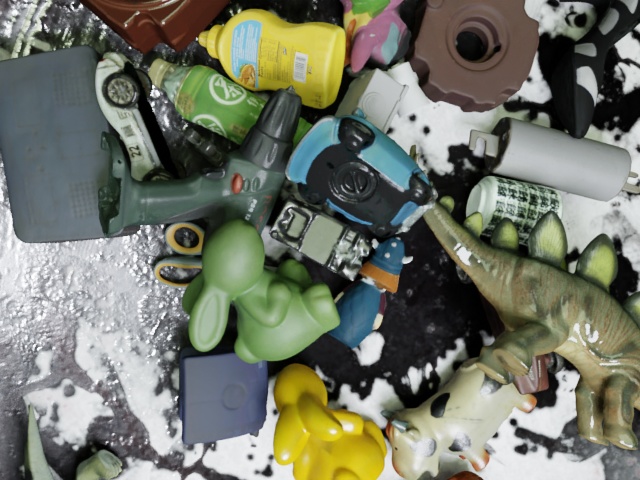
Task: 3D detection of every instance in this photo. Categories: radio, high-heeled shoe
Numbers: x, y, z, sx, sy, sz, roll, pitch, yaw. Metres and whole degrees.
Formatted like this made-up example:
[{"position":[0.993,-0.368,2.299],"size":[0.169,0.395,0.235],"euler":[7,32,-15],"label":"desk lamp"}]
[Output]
[{"position":[-0.311,-0.109,0.660],"size":[0.131,0.073,0.229],"euler":[-9,90,-4],"label":"radio"},{"position":[0.391,-0.243,0.707],"size":[0.145,0.086,0.248],"euler":[3,76,7],"label":"high-heeled shoe"}]

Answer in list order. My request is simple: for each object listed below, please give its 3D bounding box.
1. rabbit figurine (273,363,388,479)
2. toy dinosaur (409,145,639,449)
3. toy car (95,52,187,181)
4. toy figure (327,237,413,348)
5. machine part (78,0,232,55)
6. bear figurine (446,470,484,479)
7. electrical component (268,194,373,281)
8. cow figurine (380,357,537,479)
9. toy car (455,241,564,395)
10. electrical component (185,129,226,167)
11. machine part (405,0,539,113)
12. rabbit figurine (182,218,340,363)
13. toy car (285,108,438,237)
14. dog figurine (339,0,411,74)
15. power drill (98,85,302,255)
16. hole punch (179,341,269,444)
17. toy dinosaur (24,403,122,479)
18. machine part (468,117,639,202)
[{"position":[-0.008,0.236,0.666],"size":[0.122,0.162,0.173],"euler":[-31,76,8],"label":"rabbit figurine"},{"position":[0.262,0.078,0.618],"size":[0.471,0.105,0.198],"euler":[37,71,-4],"label":"toy dinosaur"},{"position":[-0.214,-0.123,0.645],"size":[0.056,0.073,0.201],"euler":[-16,112,4],"label":"toy car"},{"position":[0.064,0.065,0.704],"size":[0.064,0.058,0.154],"euler":[34,83,-10],"label":"toy figure"},{"position":[-0.206,-0.349,0.648],"size":[0.201,0.087,0.201],"euler":[42,88,3],"label":"machine part"},{"position":[0.134,0.372,0.680],"size":[0.196,0.132,0.120],"euler":[-15,120,-11],"label":"bear figurine"},{"position":[-0.001,-0.002,0.657],"size":[0.115,0.134,0.058],"euler":[31,88,-3],"label":"electrical component"},{"position":[0.168,0.232,0.701],"size":[0.127,0.085,0.195],"euler":[45,83,-2],"label":"cow figurine"},{"position":[0.245,0.093,0.692],"size":[0.089,0.053,0.202],"euler":[-6,66,-16],"label":"toy car"},{"position":[-0.129,-0.103,0.680],"size":[0.063,0.094,0.021],"euler":[39,89,33],"label":"electrical component"},{"position":[0.202,-0.259,0.714],"size":[0.179,0.056,0.179],"euler":[0,92,-6],"label":"machine part"},{"position":[-0.085,0.053,0.623],"size":[0.159,0.121,0.170],"euler":[-33,122,-3],"label":"rabbit figurine"},{"position":[0.051,-0.083,0.599],"size":[0.161,0.103,0.109],"euler":[28,130,-12],"label":"toy car"},{"position":[0.045,-0.318,0.666],"size":[0.191,0.109,0.219],"euler":[17,94,-31],"label":"dog figurine"},{"position":[-0.136,-0.073,0.602],"size":[0.207,0.086,0.231],"euler":[-4,123,-37],"label":"power drill"},{"position":[-0.122,0.188,0.674],"size":[0.116,0.092,0.142],"euler":[-1,87,-9],"label":"hole punch"},{"position":[-0.275,0.403,0.652],"size":[0.192,0.131,0.405],"euler":[-41,88,-4],"label":"toy dinosaur"},{"position":[0.314,-0.107,0.715],"size":[0.243,0.079,0.079],"euler":[14,89,-4],"label":"machine part"}]
